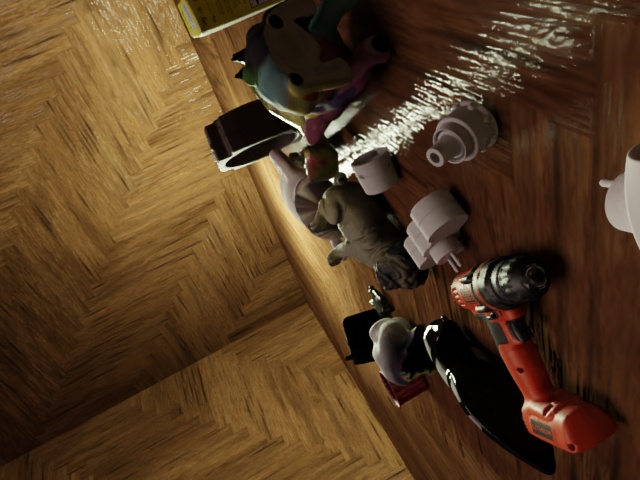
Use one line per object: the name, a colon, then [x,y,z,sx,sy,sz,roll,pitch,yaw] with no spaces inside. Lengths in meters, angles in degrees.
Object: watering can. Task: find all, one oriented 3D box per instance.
watering can: [0.003,-0.058,1.143,0.343,0.104,0.227,53,176,-23]

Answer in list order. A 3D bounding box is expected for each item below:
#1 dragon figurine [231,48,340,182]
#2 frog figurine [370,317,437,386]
dragon figurine: [-0.042,-0.230,0.906,0.419,0.122,0.238,-105,-12,-55]
frog figurine: [0.145,0.208,1.017,0.136,0.124,0.160,46,167,-24]
